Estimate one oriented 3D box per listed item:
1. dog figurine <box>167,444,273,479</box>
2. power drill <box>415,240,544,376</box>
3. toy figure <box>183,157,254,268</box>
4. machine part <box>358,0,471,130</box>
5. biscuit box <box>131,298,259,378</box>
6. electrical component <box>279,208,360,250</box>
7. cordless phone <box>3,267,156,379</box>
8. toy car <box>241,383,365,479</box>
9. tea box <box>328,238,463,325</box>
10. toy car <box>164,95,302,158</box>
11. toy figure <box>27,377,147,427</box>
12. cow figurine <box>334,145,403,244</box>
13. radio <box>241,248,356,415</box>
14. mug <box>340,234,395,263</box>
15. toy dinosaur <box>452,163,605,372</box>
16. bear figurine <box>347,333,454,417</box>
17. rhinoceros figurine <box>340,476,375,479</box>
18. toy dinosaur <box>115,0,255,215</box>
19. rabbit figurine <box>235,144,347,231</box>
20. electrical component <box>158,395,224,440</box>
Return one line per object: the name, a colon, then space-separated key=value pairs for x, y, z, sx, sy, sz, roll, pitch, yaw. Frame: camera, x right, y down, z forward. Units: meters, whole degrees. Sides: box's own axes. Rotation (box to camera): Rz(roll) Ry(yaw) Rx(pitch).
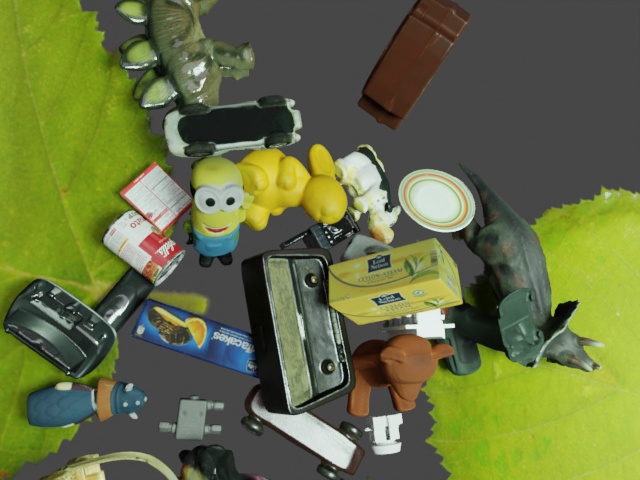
dog figurine: x=-0.125 y=0.386 z=0.759 sx=0.219 sy=0.108 sz=0.191 roll=22 pitch=118 yaw=11
power drill: x=0.233 y=0.109 z=0.842 sx=0.086 sy=0.207 sz=0.231 roll=-20 pitch=97 yaw=-32
toy figure: x=-0.156 y=-0.038 z=0.789 sx=0.082 sy=0.180 sz=0.089 roll=-25 pitch=60 yaw=-30
machine part: x=0.151 y=-0.293 z=0.872 sx=0.087 sy=0.201 sz=0.201 roll=35 pitch=31 yaw=-1
biscuit box: x=-0.174 y=0.148 z=0.808 sx=0.203 sy=0.059 sz=0.063 roll=21 pitch=77 yaw=-10
electrical component: x=-0.002 y=-0.003 z=0.869 sx=0.119 sy=0.075 sz=0.047 roll=-31 pitch=89 yaw=-21
cordless phone: x=-0.341 y=0.090 z=0.778 sx=0.146 sy=0.088 sz=0.184 roll=38 pitch=63 yaw=-4
toy car: x=-0.026 y=0.290 z=0.827 sx=0.202 sy=0.053 sz=0.089 roll=33 pitch=64 yaw=-3
tea box: x=0.107 y=0.064 z=0.777 sx=0.098 sy=0.170 sz=0.068 roll=38 pitch=44 yaw=-48
toy car: x=-0.125 y=-0.166 z=0.791 sx=0.202 sy=0.056 sz=0.073 roll=-10 pitch=89 yaw=-14
toy figure: x=-0.326 y=0.226 z=0.759 sx=0.154 sy=0.064 sz=0.058 roll=-3 pitch=44 yaw=-19
cow figurine: x=0.088 y=-0.075 z=0.909 sx=0.098 sy=0.068 sz=0.167 roll=-33 pitch=92 yaw=-26
radio: x=-0.030 y=0.128 z=0.794 sx=0.131 sy=0.073 sz=0.229 roll=-6 pitch=83 yaw=-38
mug: x=0.089 y=0.037 z=0.873 sx=0.107 sy=0.109 sz=0.081 roll=31 pitch=74 yaw=3
toy dinosaur: x=0.321 y=0.046 z=0.882 sx=0.131 sy=0.192 sz=0.404 roll=-19 pitch=87 yaw=-19
bear figurine: x=0.116 y=0.205 z=0.802 sx=0.120 sy=0.196 sz=0.132 roll=-2 pitch=83 yaw=-17
rhinoceros figurine: x=0.065 y=0.427 z=0.822 sx=0.190 sy=0.073 sz=0.112 roll=32 pitch=86 yaw=-9
toy dinosaur: x=-0.209 y=-0.279 z=0.852 sx=0.199 sy=0.105 sz=0.471 roll=-17 pitch=83 yaw=-11
rabbit figurine: x=-0.033 y=-0.076 z=0.843 sx=0.173 sy=0.121 sz=0.162 roll=20 pitch=37 yaw=19
electrical component: x=-0.193 y=0.265 z=0.805 sx=0.094 sy=0.021 sz=0.063 roll=6 pitch=80 yaw=-12
